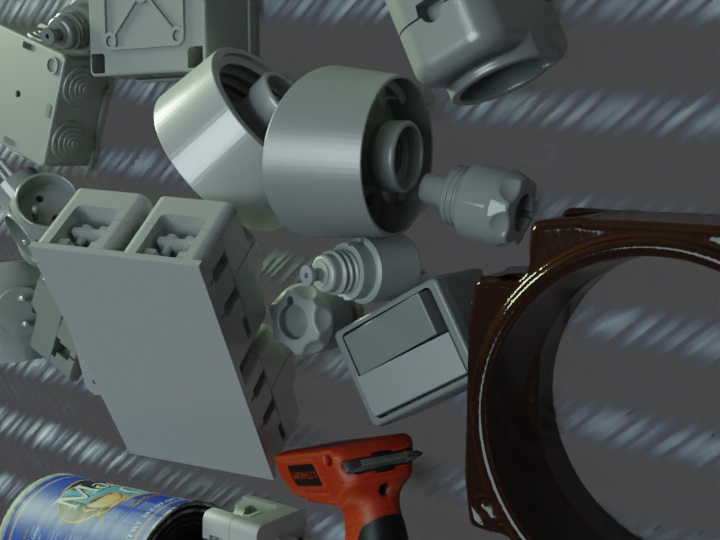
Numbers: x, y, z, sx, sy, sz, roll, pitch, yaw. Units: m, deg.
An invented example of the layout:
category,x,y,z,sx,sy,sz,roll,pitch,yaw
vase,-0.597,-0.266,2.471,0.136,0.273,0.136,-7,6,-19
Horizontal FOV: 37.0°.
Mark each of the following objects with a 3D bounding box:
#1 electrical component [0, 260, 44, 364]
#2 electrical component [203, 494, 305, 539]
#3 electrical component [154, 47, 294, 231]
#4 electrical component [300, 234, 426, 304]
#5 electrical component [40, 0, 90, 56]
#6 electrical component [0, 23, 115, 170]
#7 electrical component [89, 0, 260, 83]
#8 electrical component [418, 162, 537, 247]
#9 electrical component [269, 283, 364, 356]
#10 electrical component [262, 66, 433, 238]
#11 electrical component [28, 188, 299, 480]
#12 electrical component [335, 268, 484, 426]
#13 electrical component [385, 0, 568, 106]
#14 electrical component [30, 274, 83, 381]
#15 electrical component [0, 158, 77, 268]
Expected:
category,x,y,z,sx,sy,sz,roll,pitch,yaw
electrical component,-0.261,0.031,0.822,0.079,0.044,0.077,176,86,-67
electrical component,-0.067,0.202,0.712,0.056,0.050,0.089,6,99,35
electrical component,-0.062,-0.084,0.644,0.060,0.108,0.108,-40,73,26
electrical component,0.000,0.000,0.629,0.040,0.078,0.040,9,101,50
electrical component,-0.189,-0.168,0.743,0.040,0.078,0.040,12,116,25
electrical component,-0.233,-0.129,0.793,0.100,0.048,0.099,28,110,30
electrical component,-0.123,-0.180,0.704,0.109,0.056,0.108,4,98,35
electrical component,0.063,-0.039,0.596,0.062,0.043,0.043,18,105,30
electrical component,-0.022,0.028,0.653,0.043,0.062,0.043,4,98,35
electrical component,-0.002,-0.065,0.607,0.064,0.099,0.099,7,99,28
electrical component,-0.109,0.039,0.654,0.105,0.060,0.186,6,135,19
electrical component,0.032,0.047,0.618,0.096,0.061,0.061,-31,78,34
electrical component,0.063,-0.124,0.555,0.054,0.095,0.059,-27,80,34
electrical component,-0.201,0.026,0.786,0.056,0.050,0.089,33,113,27
electrical component,-0.239,-0.048,0.784,0.079,0.044,0.077,49,154,7
